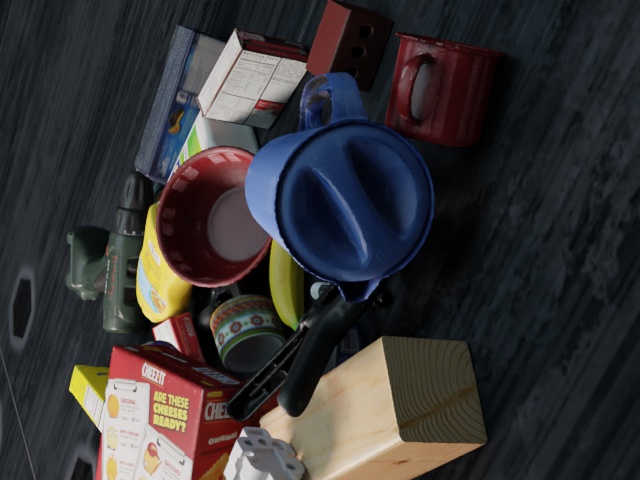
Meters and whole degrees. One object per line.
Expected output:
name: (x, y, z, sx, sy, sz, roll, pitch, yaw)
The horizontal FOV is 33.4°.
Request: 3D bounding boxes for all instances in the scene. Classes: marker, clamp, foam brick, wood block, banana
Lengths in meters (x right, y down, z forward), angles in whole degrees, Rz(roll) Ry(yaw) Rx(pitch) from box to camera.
marker: (0.029, 0.053, 1.037, 0.121, 0.020, 0.020, 2, 84, 59)
clamp: (-0.113, 0.077, 1.251, 0.172, 0.039, 0.120, -139, 56, -62)
foam brick: (0.028, -0.194, 1.067, 0.051, 0.052, 0.078, 45, 121, 53)
wood block: (0.039, 0.164, 0.923, 0.206, 0.090, 0.090, -40, 51, 48)
banana: (-0.022, 0.005, 1.122, 0.070, 0.037, 0.198, 2, 86, 41)
clamp: (-0.003, 0.084, 0.962, 0.209, 0.036, 0.165, -53, 11, -28)

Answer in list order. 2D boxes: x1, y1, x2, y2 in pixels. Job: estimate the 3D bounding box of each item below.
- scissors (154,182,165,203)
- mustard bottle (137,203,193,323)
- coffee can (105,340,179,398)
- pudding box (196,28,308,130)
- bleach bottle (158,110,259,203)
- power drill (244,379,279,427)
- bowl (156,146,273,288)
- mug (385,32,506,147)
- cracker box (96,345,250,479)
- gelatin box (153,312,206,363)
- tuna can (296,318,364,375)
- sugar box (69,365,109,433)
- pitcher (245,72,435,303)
scissors: (-0.236, -0.074, 1.514, 0.202, 0.016, 0.096, 11, 90, 59)
mustard bottle: (-0.193, 0.044, 1.333, 0.096, 0.058, 0.192, 57, 147, 26)
coffee can: (-0.160, 0.193, 1.199, 0.140, 0.102, 0.103, 37, 116, 36)
pudding box: (-0.075, -0.179, 1.199, 0.114, 0.089, 0.039, -54, 41, 38)
bleach bottle: (-0.159, -0.052, 1.337, 0.251, 0.068, 0.102, -55, 40, 41)
power drill: (-0.057, 0.235, 1.063, 0.185, 0.057, 0.187, 137, 138, -69)
bowl: (-0.104, -0.023, 1.205, 0.162, 0.055, 0.162, -6, 78, 26)
mug: (0.096, -0.124, 0.885, 0.093, 0.117, 0.081, 17, 105, 25)
cracker box: (-0.150, 0.227, 1.067, 0.164, 0.071, 0.214, 15, 99, 47)
gelatin box: (-0.172, 0.133, 1.312, 0.089, 0.030, 0.073, -31, 76, 63)
tuna can: (0.007, 0.112, 1.045, 0.086, 0.033, 0.086, -21, 65, 56)
sugar box: (-0.259, 0.215, 1.406, 0.176, 0.093, 0.048, 23, 102, 58)
pitcher: (0.003, -0.052, 0.958, 0.149, 0.145, 0.243, -51, 14, -3)
